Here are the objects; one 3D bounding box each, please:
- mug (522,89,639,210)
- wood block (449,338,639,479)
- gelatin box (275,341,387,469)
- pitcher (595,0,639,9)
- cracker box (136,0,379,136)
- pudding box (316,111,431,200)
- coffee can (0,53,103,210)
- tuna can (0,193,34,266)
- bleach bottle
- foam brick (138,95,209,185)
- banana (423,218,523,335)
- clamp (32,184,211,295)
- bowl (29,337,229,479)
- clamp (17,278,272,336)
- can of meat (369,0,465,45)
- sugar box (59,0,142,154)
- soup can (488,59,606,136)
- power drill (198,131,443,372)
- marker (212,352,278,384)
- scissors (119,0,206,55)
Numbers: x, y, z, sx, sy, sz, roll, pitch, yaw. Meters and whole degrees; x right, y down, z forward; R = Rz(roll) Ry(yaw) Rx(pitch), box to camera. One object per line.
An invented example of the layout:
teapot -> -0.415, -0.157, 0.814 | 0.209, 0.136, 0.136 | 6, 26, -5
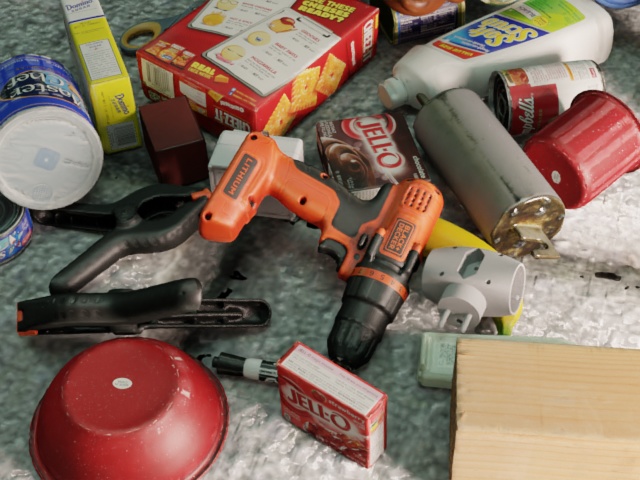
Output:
mug -> 0.239, -0.084, 1.016 | 0.081, 0.093, 0.117 | -36, 29, -22
wood block -> 0.202, 0.139, 0.795 | 0.206, 0.090, 0.090 | 3, 45, 6
gelatin box -> 0.009, 0.128, 0.824 | 0.089, 0.073, 0.030 | 28, 54, 25
pitcher -> 0.310, -0.361, 1.207 | 0.144, 0.149, 0.243 | 16, 28, -26
cracker box -> -0.063, -0.198, 1.142 | 0.164, 0.072, 0.213 | 28, 52, 25
pudding box -> 0.050, -0.075, 1.041 | 0.090, 0.039, 0.113 | -9, 47, -7
coffee can -> -0.269, -0.106, 1.019 | 0.102, 0.103, 0.140 | -16, 34, -13
tuna can -> -0.315, -0.015, 1.001 | 0.086, 0.034, 0.086 | -1, 46, 1
bleach bottle -> 0.180, -0.192, 1.133 | 0.250, 0.068, 0.103 | -24, 47, -17
foam brick -> -0.144, -0.098, 1.061 | 0.051, 0.053, 0.078 | -15, 48, -12
banana -> 0.114, 0.017, 0.952 | 0.069, 0.037, 0.198 | -32, 53, -26
clamp -> -0.187, -0.017, 0.997 | 0.171, 0.039, 0.120 | -22, 53, -17
bowl -> -0.154, 0.130, 0.842 | 0.162, 0.055, 0.162 | -1, 46, 1
clamp -> -0.152, 0.060, 0.886 | 0.210, 0.164, 0.036 | -6, 78, 23
can of meat -> 0.107, -0.272, 1.216 | 0.084, 0.057, 0.102 | -15, 47, -8
sugar box -> -0.231, -0.180, 1.116 | 0.048, 0.093, 0.176 | -14, 48, -12
soup can -> 0.229, -0.144, 1.080 | 0.102, 0.068, 0.068 | -8, 46, -7
power drill -> -0.006, 0.001, 0.919 | 0.187, 0.057, 0.184 | 25, 66, 4
marker -> -0.030, 0.111, 0.880 | 0.121, 0.020, 0.020 | 8, 47, 10
scissors -> -0.166, -0.264, 1.247 | 0.096, 0.016, 0.201 | 9, 47, 10
